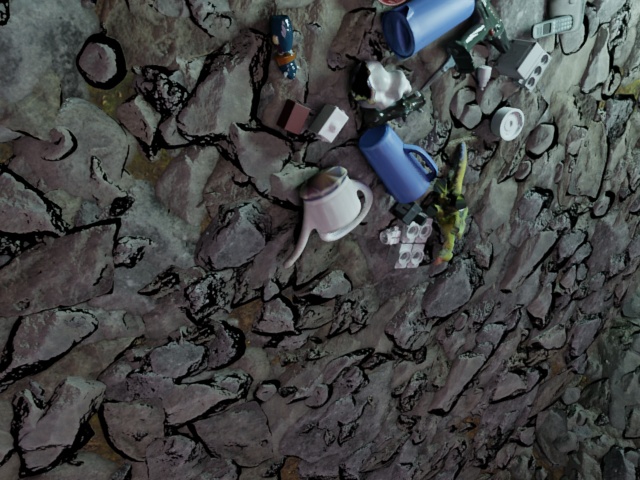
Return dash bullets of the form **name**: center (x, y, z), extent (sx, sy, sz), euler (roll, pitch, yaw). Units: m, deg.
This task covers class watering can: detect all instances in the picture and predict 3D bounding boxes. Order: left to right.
- **watering can**: center (0.005, -0.076, 1.507), extent (0.350, 0.220, 0.105), euler (-35, 36, -13)

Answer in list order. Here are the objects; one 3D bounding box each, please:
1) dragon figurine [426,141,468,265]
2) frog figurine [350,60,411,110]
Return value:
- **dragon figurine**: center (0.465, -0.109, 1.778), extent (0.123, 0.414, 0.240), euler (15, -11, 27)
- **frog figurine**: center (0.167, -0.431, 1.423), extent (0.161, 0.138, 0.121), euler (-17, -11, -38)
